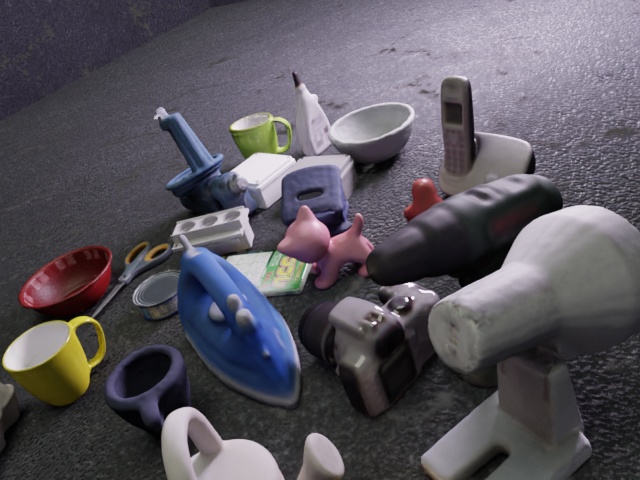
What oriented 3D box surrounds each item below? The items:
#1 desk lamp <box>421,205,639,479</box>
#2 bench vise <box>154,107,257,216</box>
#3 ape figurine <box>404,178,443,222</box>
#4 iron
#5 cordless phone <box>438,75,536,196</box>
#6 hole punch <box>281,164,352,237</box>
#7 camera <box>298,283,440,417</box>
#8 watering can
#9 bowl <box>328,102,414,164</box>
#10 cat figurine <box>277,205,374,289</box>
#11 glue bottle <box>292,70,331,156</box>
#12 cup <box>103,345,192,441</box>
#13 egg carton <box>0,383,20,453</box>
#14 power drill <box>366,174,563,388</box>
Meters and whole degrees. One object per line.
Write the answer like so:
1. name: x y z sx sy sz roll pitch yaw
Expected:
1. desk lamp: 0.172 0.099 0.473 0.203 0.214 0.117 -33 34 -20
2. bench vise: -0.204 -0.139 1.029 0.206 0.220 0.122 1 37 29
3. ape figurine: 0.156 -0.048 0.821 0.077 0.092 0.076 -2 36 25
4. iron: -0.109 0.088 0.709 0.119 0.142 0.257 -31 34 -18
5. cordless phone: 0.236 -0.146 0.839 0.094 0.185 0.147 -38 37 -27
6. hole punch: -0.008 -0.061 0.929 0.108 0.091 0.101 -11 33 13
7. camera: 0.048 0.099 0.647 0.136 0.101 0.143 17 47 44
8. watering can: -0.068 0.207 0.457 0.173 0.194 0.100 -31 34 -18
9. bowl: 0.103 -0.192 1.084 0.167 0.075 0.167 -14 32 9
10. cat figurine: 0.007 0.003 0.798 0.128 0.118 0.067 -19 32 1
11. glue bottle: -0.024 -0.260 1.161 0.037 0.173 0.078 11 43 39
12. cup: -0.177 0.187 0.639 0.092 0.095 0.117 -26 33 -11
13. egg carton: -0.447 0.248 0.715 0.107 0.069 0.150 -17 32 4
14. power drill: 0.157 0.042 0.574 0.230 0.209 0.075 -34 35 -22
